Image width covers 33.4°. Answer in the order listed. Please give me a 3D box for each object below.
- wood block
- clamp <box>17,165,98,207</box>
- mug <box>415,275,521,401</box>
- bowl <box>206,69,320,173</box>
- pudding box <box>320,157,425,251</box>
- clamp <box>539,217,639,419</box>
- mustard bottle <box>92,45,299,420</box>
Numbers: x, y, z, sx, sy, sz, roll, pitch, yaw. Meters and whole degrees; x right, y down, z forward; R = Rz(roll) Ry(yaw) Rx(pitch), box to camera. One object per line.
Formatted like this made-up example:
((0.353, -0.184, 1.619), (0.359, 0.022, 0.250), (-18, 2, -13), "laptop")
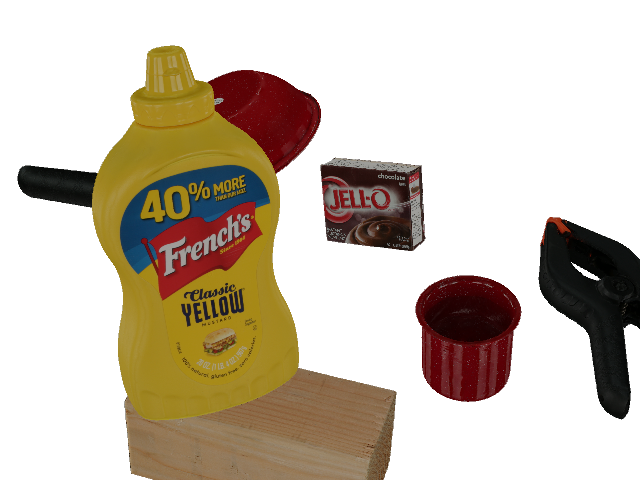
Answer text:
((-0.049, 0.161, 0.896), (0.206, 0.090, 0.090), (12, 37, 14), "wood block")
((-0.110, -0.044, 0.826), (0.210, 0.036, 0.164), (31, 55, 30), "clamp")
((0.134, 0.084, 0.980), (0.093, 0.081, 0.117), (-1, 39, 4), "mug")
((-0.084, -0.112, 1.004), (0.162, 0.055, 0.162), (-19, 36, 14), "bowl")
((0.058, -0.041, 1.174), (0.114, 0.090, 0.039), (6, 24, 29), "pudding box")
((0.215, 0.046, 0.738), (0.120, 0.039, 0.171), (-3, 45, -20), "clamp")
((-0.067, -0.005, 0.554), (0.096, 0.192, 0.058), (-13, 24, -18), "mustard bottle")
